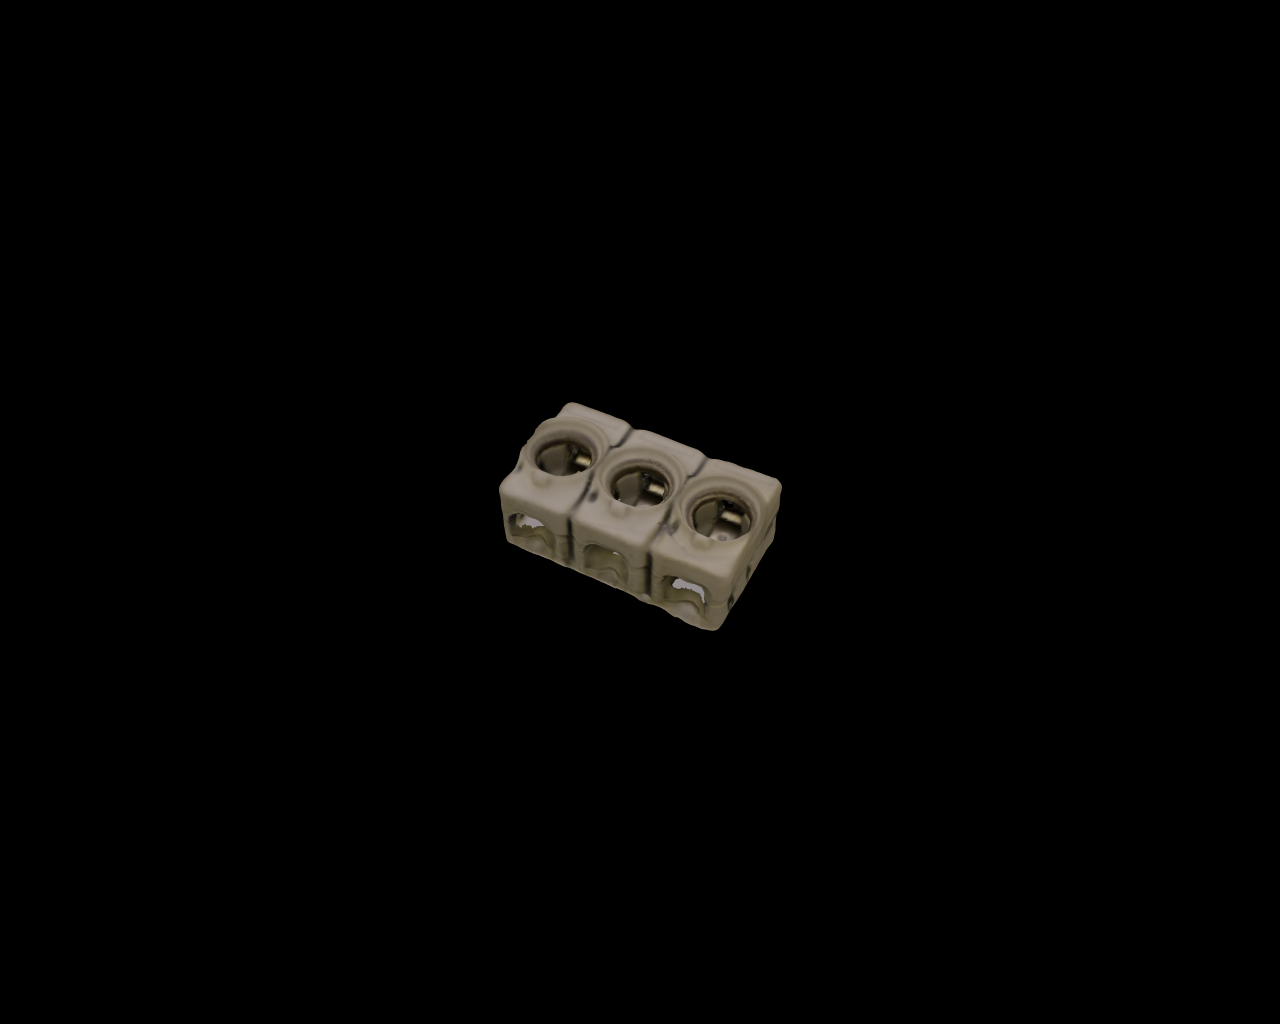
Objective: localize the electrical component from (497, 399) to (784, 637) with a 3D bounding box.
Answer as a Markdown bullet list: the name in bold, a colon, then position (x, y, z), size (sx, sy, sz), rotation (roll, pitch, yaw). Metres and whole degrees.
- **electrical component**: position (0.001, -0.003, 0.650), size (0.150, 0.090, 0.061), rotation (22, -38, 18)
